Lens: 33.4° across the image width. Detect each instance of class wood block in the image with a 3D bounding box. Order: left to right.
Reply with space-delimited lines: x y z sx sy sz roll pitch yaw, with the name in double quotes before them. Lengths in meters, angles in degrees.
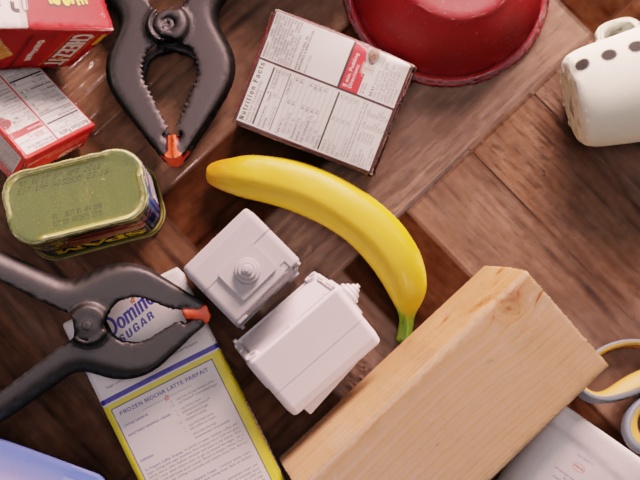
"wood block" 0.081 0.120 0.734 0.206 0.090 0.091 -43 97 -6

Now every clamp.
"clamp" -0.163 0.048 0.721 0.171 0.039 0.120 -14 97 -8
"clamp" -0.102 -0.161 0.792 0.164 0.036 0.210 -10 80 -3

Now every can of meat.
"can of meat" -0.165 -0.025 0.751 0.102 0.084 0.057 -15 84 -4

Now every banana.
"banana" 0.010 -0.011 0.779 0.198 0.037 0.069 40 83 3

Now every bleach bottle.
"bleach bottle" 0.129 0.241 0.743 0.102 0.068 0.251 35 86 1

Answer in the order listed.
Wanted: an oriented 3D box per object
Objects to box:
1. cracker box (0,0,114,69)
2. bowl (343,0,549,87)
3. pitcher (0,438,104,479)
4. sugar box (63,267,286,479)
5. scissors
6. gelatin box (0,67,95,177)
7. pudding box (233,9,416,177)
"cracker box" -0.265 -0.199 0.715 0.213 0.072 0.164 -11 79 -45
"bowl" 0.098 -0.199 0.795 0.162 0.055 0.162 0 83 -2
"pitcher" -0.274 0.184 0.711 0.242 0.149 0.145 18 68 -3
"sugar box" -0.101 0.118 0.757 0.093 0.048 0.176 -26 82 -5
"scissors" 0.286 0.093 0.779 0.201 0.016 0.096 -16 67 -4
"gelatin box" -0.218 -0.093 0.765 0.089 0.030 0.073 47 39 3
"pudding box" 0.003 -0.107 0.783 0.113 0.039 0.090 22 95 3
